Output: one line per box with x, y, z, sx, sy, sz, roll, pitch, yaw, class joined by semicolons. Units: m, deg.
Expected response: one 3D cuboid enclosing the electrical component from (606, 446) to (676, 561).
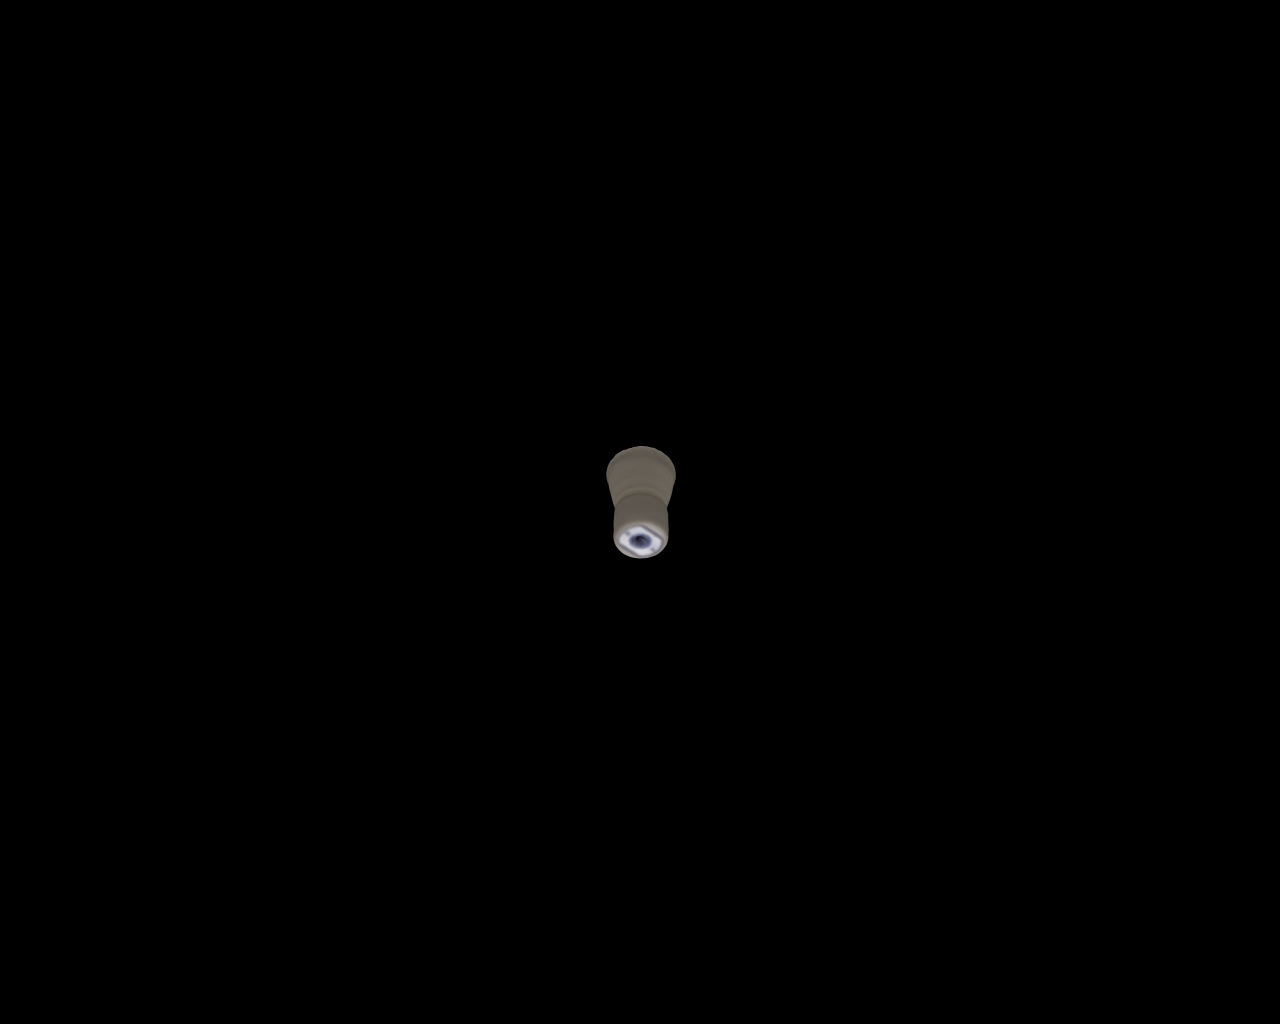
0.001;-0.003;0.650;0.044;0.044;0.065;0;44;0;electrical component
